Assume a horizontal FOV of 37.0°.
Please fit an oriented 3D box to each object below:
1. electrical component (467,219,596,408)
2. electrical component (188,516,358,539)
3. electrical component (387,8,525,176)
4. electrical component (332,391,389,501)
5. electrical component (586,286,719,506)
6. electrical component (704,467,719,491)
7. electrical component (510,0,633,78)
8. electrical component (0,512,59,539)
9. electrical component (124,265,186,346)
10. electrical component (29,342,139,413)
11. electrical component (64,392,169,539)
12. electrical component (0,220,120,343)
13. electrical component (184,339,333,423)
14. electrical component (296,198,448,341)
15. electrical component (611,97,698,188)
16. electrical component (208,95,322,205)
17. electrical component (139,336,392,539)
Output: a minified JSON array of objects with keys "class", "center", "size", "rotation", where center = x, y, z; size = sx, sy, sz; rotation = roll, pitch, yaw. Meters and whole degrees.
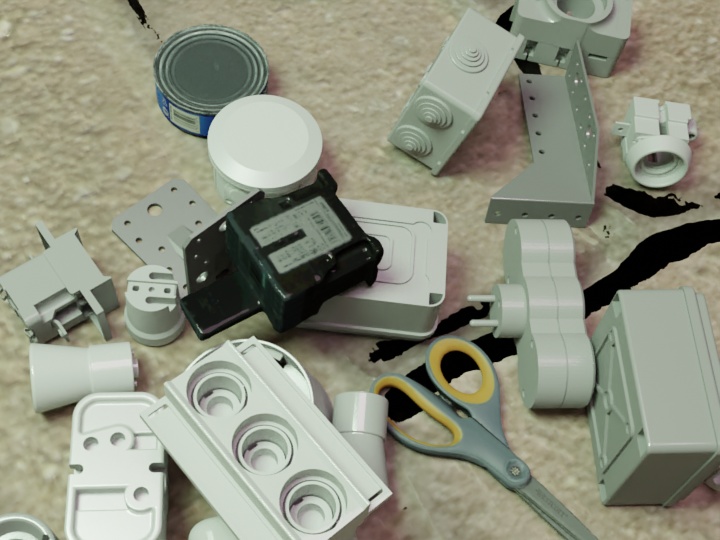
[{"class":"electrical component","center":[0.110,0.028,0.730],"size":[0.074,0.052,0.138],"rotation":[0,60,-6]},{"class":"electrical component","center":[-0.050,0.166,0.632],"size":[0.095,0.053,0.059],"rotation":[-11,62,-13]},{"class":"electrical component","center":[0.068,-0.131,0.790],"size":[0.048,0.099,0.099],"rotation":[32,61,-3]},{"class":"electrical component","center":[-0.001,0.109,0.672],"size":[0.044,0.044,0.065],"rotation":[6,66,-3]},{"class":"electrical component","center":[0.183,0.081,0.677],"size":[0.056,0.108,0.108],"rotation":[-1,61,-4]},{"class":"electrical component","center":[0.242,0.117,0.704],"size":[0.046,0.040,0.040],"rotation":[-38,71,-17]},{"class":"electrical component","center":[0.168,-0.199,0.864],"size":[0.089,0.055,0.050],"rotation":[13,60,0]},{"class":"electrical component","center":[-0.196,0.170,0.616],"size":[0.055,0.047,0.055],"rotation":[3,60,-5]},{"class":"electrical component","center":[-0.136,0.023,0.707],"size":[0.040,0.046,0.040],"rotation":[3,60,-5]},{"class":"electrical component","center":[-0.174,0.065,0.682],"size":[0.065,0.044,0.044],"rotation":[-5,61,-15]},{"class":"electrical component","center":[-0.142,0.127,0.639],"size":[0.054,0.059,0.095],"rotation":[0,61,-7]},{"class":"electrical component","center":[-0.200,0.013,0.708],"size":[0.064,0.042,0.081],"rotation":[-31,68,-20]},{"class":"electrical component","center":[-0.068,0.093,0.679],"size":[0.099,0.064,0.099],"rotation":[-2,67,5]},{"class":"electrical component","center":[0.000,0.000,0.730],"size":[0.113,0.057,0.078],"rotation":[7,60,-3]},{"class":"electrical component","center":[0.226,-0.097,0.819],"size":[0.066,0.048,0.055],"rotation":[8,52,-2]},{"class":"electrical component","center":[-0.068,-0.081,0.771],"size":[0.080,0.051,0.080],"rotation":[3,61,-5]},{"class":"electrical component","center":[-0.053,0.107,0.595],"size":[0.079,0.063,0.121],"rotation":[-34,67,-24]}]
